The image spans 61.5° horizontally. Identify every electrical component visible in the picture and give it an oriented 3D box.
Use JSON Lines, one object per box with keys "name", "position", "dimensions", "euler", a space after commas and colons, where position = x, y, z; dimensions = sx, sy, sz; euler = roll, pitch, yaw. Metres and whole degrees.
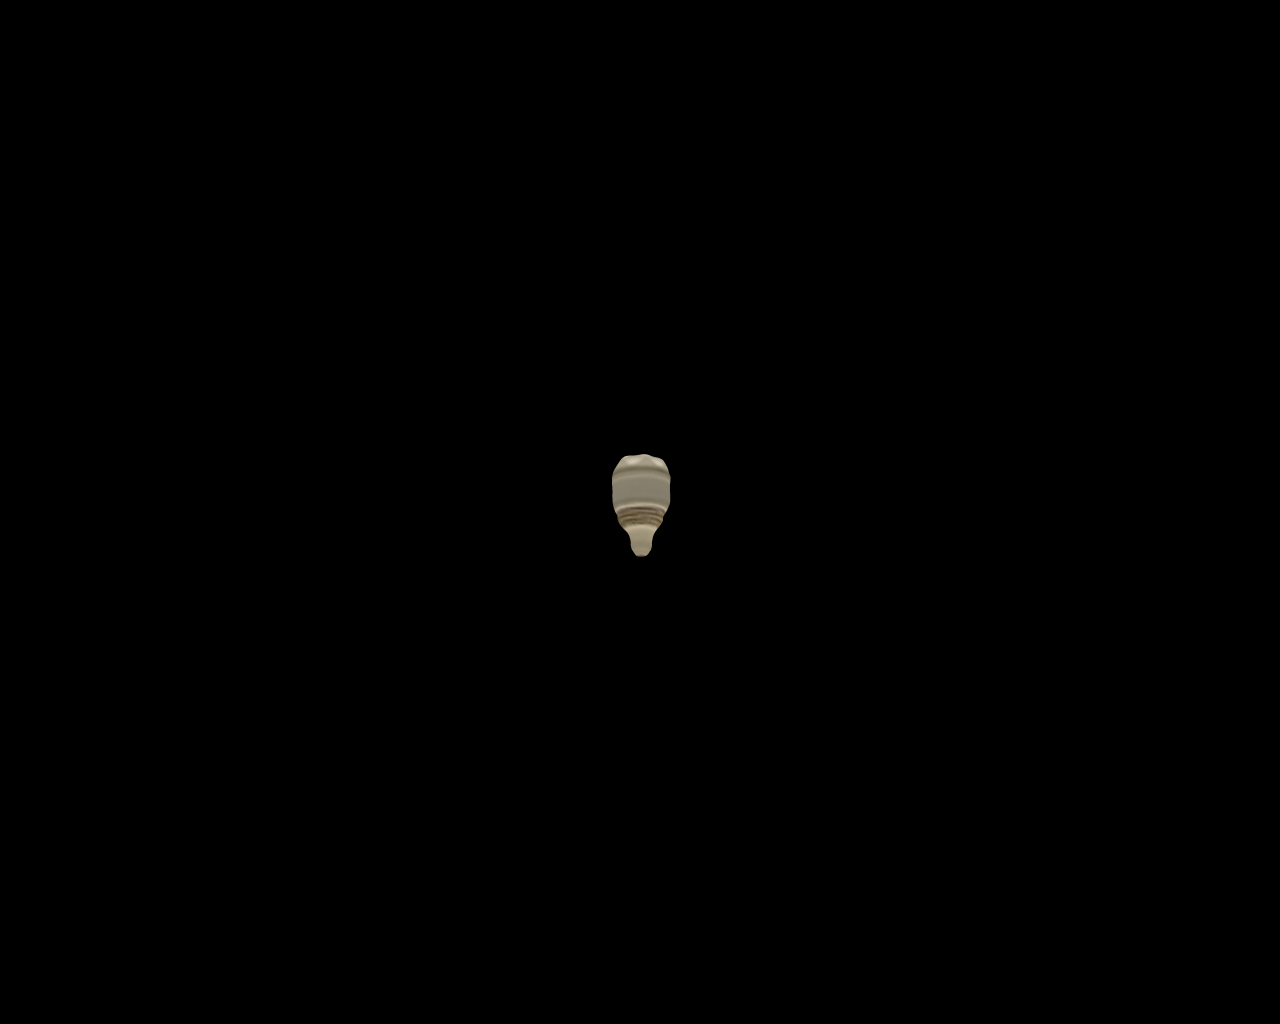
{"name": "electrical component", "position": [0.001, -0.003, 0.650], "dimensions": [0.035, 0.061, 0.035], "euler": [0, -15, 0]}
